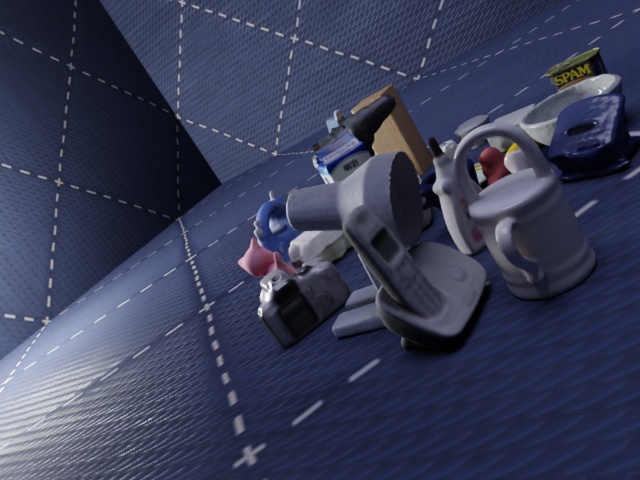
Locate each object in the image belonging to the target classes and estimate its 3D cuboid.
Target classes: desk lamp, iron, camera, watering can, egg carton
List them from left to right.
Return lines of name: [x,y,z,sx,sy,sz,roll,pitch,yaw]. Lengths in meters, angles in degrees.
iron: [-0.099,-0.017,1.289,0.118,0.141,0.258,-27,16,19]
camera: [-0.045,0.085,0.938,0.143,0.101,0.136,-36,16,-14]
egg carton: [0.011,0.004,1.144,0.150,0.069,0.107,-39,17,-24]
desk lamp: [0.062,0.005,0.759,0.202,0.214,0.118,-22,18,34]
watering can: [0.217,-0.042,0.638,0.101,0.194,0.173,-28,16,15]

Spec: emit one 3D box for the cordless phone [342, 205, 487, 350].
cordless phone: [0.108,0.022,0.669,0.094,0.185,0.148,-19,20,40]

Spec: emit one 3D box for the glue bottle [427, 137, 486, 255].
glue bottle: [0.193,-0.068,0.807,0.078,0.173,0.037,-40,17,-25]

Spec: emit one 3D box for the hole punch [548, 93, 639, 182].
hole punch: [0.390,-0.148,0.826,0.101,0.091,0.108,-42,18,-31]

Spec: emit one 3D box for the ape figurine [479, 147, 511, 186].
ape figurine: [0.283,-0.106,0.904,0.076,0.092,0.078,-14,23,49]

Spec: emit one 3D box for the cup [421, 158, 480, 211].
cup: [0.208,-0.061,0.908,0.118,0.095,0.091,-34,15,-5]

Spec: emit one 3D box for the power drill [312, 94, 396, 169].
power drill: [0.108,-0.182,1.267,0.229,0.209,0.076,-25,17,24]

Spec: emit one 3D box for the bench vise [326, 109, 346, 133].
bench vise: [0.056,-0.208,1.430,0.206,0.220,0.122,-18,21,42]

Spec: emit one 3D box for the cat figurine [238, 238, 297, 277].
cat figurine: [-0.104,0.049,1.134,0.067,0.118,0.127,-41,18,-30]

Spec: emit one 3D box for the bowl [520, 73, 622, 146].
bowl: [0.428,-0.204,0.958,0.167,0.075,0.167,-30,15,9]
